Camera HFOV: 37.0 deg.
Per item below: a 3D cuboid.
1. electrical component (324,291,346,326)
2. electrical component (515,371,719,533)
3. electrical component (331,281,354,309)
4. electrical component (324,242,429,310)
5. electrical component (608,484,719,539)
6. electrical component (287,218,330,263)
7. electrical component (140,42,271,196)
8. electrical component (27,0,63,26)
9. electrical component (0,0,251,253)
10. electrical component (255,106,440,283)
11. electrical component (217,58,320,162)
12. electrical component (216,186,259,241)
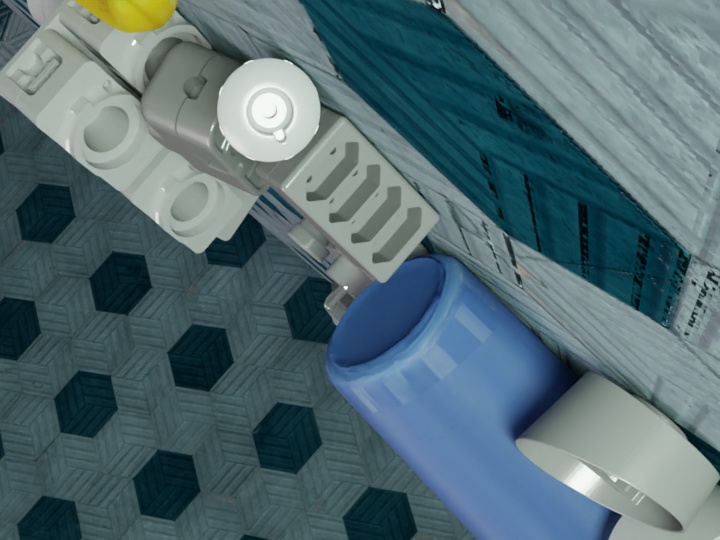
[{"bbox_3d":[0.033,0.046,0.987,0.113,0.078,0.057,40,174,21],"label":"electrical component"},{"bbox_3d":[0.143,0.104,0.590,0.099,0.064,0.099,41,177,3],"label":"electrical component"},{"bbox_3d":[0.028,0.027,0.897,0.099,0.064,0.099,41,177,3],"label":"electrical component"},{"bbox_3d":[0.000,0.000,0.778,0.052,0.073,0.138,41,177,-8],"label":"electrical component"},{"bbox_3d":[0.196,0.173,0.635,0.099,0.099,0.064,43,-178,-33],"label":"electrical component"},{"bbox_3d":[-0.034,-0.036,0.938,0.040,0.046,0.040,41,177,3],"label":"electrical component"},{"bbox_3d":[-0.084,-0.089,0.632,0.059,0.053,0.095,25,171,20],"label":"electrical component"},{"bbox_3d":[-0.191,-0.182,0.734,0.047,0.055,0.055,35,174,33],"label":"electrical component"},{"bbox_3d":[-0.129,-0.097,0.696,0.060,0.105,0.186,39,176,33],"label":"electrical component"},{"bbox_3d":[-0.014,-0.045,0.567,0.083,0.047,0.076,43,176,-33],"label":"electrical component"},{"bbox_3d":[-0.046,-0.079,0.521,0.048,0.048,0.062,42,-177,-17],"label":"electrical component"},{"bbox_3d":[-0.130,-0.086,0.913,0.100,0.099,0.048,28,-169,-42],"label":"electrical component"}]
